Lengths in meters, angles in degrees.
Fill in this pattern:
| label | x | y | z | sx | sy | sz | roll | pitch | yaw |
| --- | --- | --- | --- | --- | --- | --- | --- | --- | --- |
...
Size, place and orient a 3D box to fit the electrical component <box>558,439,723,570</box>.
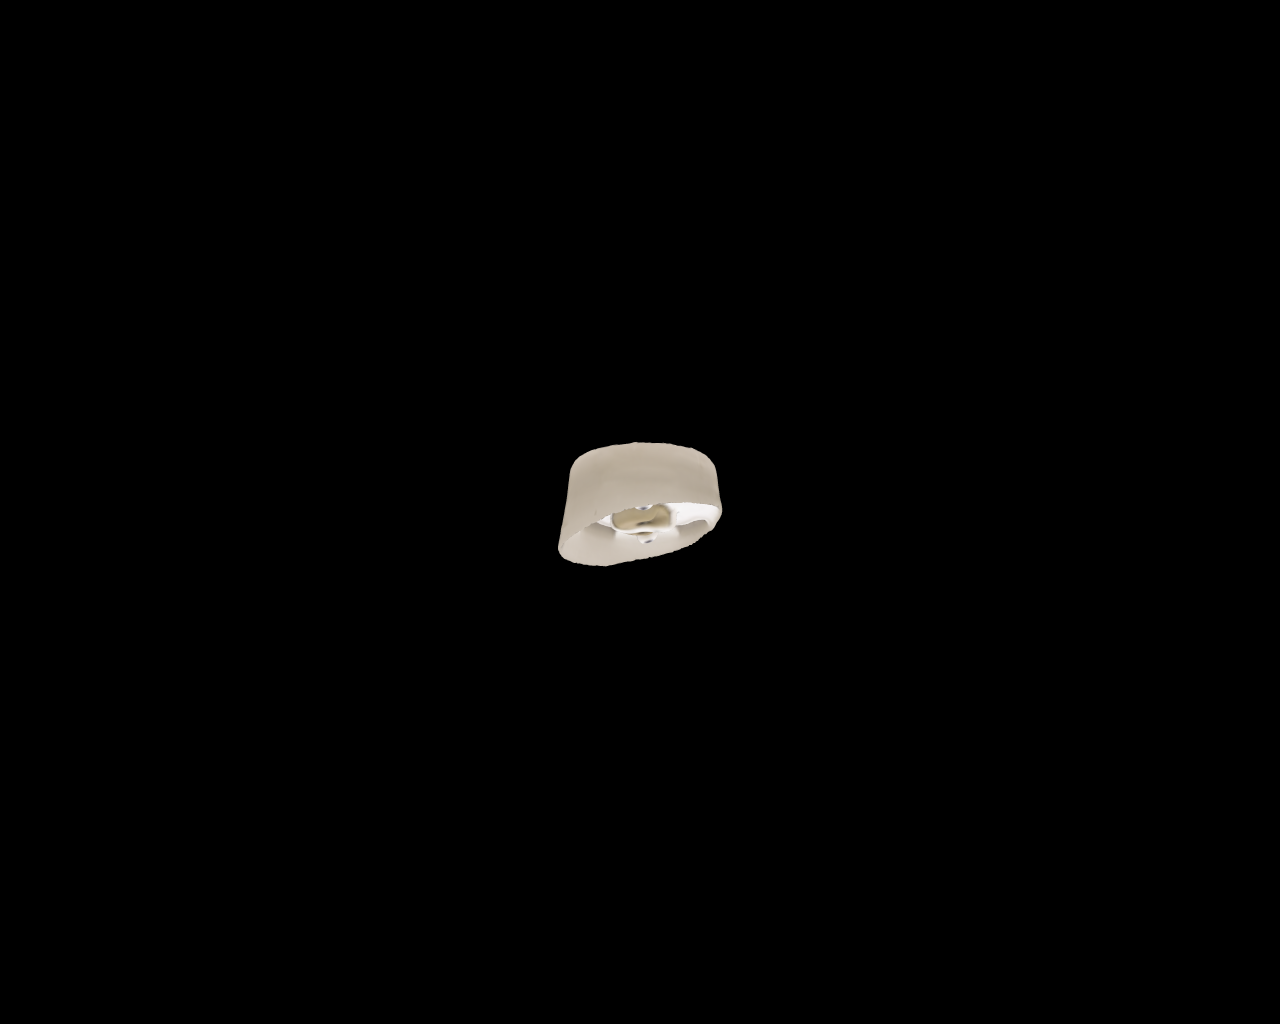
| label | x | y | z | sx | sy | sz | roll | pitch | yaw |
| --- | --- | --- | --- | --- | --- | --- | --- | --- | --- |
| electrical component | 0.001 | -0.003 | 0.650 | 0.099 | 0.064 | 0.099 | 0 | -20 | 0 |
